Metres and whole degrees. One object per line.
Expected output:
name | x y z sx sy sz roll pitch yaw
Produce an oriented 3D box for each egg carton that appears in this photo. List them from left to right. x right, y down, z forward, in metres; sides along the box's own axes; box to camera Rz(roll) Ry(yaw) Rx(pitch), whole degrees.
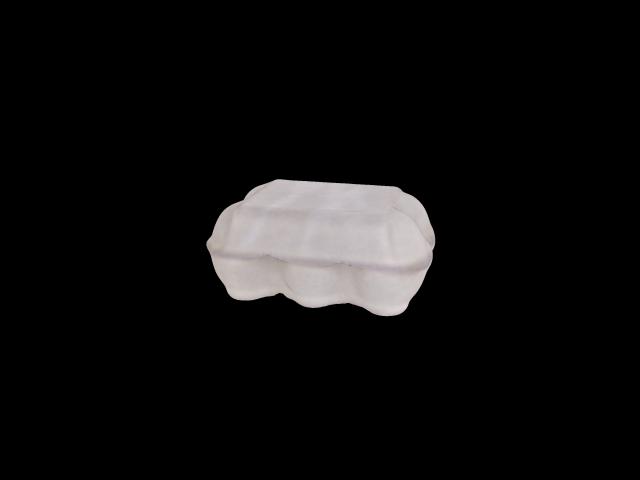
egg carton | 0.004 0.001 0.400 0.150 0.069 0.107 4 19 12
